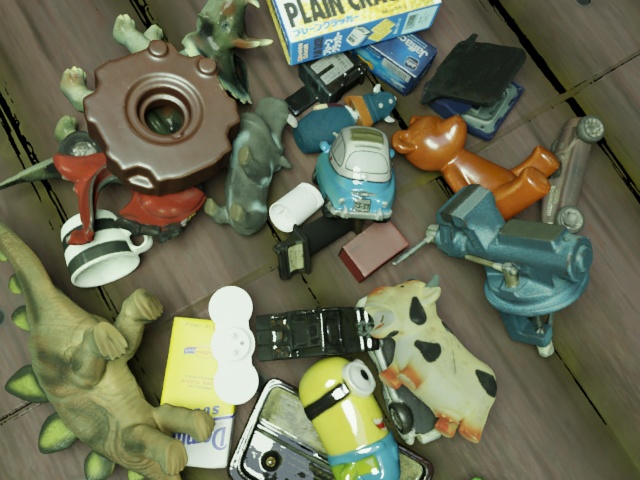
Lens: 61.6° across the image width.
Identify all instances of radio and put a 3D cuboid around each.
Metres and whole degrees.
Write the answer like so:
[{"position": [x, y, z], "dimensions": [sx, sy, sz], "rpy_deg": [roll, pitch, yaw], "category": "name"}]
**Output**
[{"position": [0.007, 0.277, 0.659], "dimensions": [0.230, 0.073, 0.131], "rpy_deg": [28, 75, 3], "category": "radio"}]

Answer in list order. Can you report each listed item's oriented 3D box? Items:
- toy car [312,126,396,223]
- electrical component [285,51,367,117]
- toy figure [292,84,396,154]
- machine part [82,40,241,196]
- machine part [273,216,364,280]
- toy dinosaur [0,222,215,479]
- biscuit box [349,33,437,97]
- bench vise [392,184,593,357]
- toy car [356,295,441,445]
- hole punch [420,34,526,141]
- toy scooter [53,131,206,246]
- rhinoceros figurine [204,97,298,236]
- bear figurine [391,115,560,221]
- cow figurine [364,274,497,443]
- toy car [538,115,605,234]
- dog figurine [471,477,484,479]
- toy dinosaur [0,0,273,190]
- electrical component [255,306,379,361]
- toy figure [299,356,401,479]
[{"position": [0.048, -0.094, 0.697], "dimensions": [0.109, 0.162, 0.102], "rpy_deg": [6, 122, -5], "category": "toy car"}, {"position": [0.001, -0.233, 0.785], "dimensions": [0.119, 0.047, 0.075], "rpy_deg": [-34, 82, -12], "category": "electrical component"}, {"position": [0.037, -0.174, 0.768], "dimensions": [0.154, 0.064, 0.058], "rpy_deg": [-26, 44, -13], "category": "toy figure"}, {"position": [-0.182, -0.142, 0.627], "dimensions": [0.179, 0.056, 0.179], "rpy_deg": [4, 77, -16], "category": "machine part"}, {"position": [-0.001, -0.002, 0.726], "dimensions": [0.139, 0.084, 0.039], "rpy_deg": [-33, 51, -19], "category": "machine part"}, {"position": [-0.270, 0.143, 0.614], "dimensions": [0.198, 0.105, 0.471], "rpy_deg": [-30, 84, 24], "category": "toy dinosaur"}, {"position": [0.073, -0.302, 0.797], "dimensions": [0.203, 0.059, 0.063], "rpy_deg": [37, 78, 4], "category": "biscuit box"}, {"position": [0.237, 0.051, 0.679], "dimensions": [0.129, 0.224, 0.240], "rpy_deg": [-48, 123, -34], "category": "bench vise"}, {"position": [0.108, 0.163, 0.702], "dimensions": [0.073, 0.056, 0.201], "rpy_deg": [-18, 80, -15], "category": "toy car"}, {"position": [0.230, -0.220, 0.787], "dimensions": [0.116, 0.092, 0.142], "rpy_deg": [29, 78, 34], "category": "hole punch"}, {"position": [-0.236, -0.045, 0.652], "dimensions": [0.184, 0.075, 0.135], "rpy_deg": [17, 67, -21], "category": "toy scooter"}, {"position": [-0.085, -0.099, 0.719], "dimensions": [0.073, 0.112, 0.190], "rpy_deg": [12, 89, 40], "category": "rhinoceros figurine"}, {"position": [0.207, -0.117, 0.737], "dimensions": [0.196, 0.132, 0.120], "rpy_deg": [47, 42, 2], "category": "bear figurine"}, {"position": [0.132, 0.129, 0.638], "dimensions": [0.195, 0.085, 0.127], "rpy_deg": [44, 62, -5], "category": "cow figurine"}, {"position": [0.341, -0.080, 0.754], "dimensions": [0.053, 0.089, 0.202], "rpy_deg": [20, 78, -2], "category": "toy car"}, {"position": [0.130, 0.355, 0.577], "dimensions": [0.219, 0.109, 0.191], "rpy_deg": [26, 74, -42], "category": "dog figurine"}, {"position": [-0.227, -0.175, 0.727], "dimensions": [0.192, 0.131, 0.405], "rpy_deg": [35, 84, 4], "category": "toy dinosaur"}, {"position": [-0.012, 0.116, 0.663], "dimensions": [0.134, 0.115, 0.058], "rpy_deg": [-14, 73, 36], "category": "electrical component"}, {"position": [0.037, 0.219, 0.599], "dimensions": [0.089, 0.082, 0.180], "rpy_deg": [-15, 81, -10], "category": "toy figure"}]
